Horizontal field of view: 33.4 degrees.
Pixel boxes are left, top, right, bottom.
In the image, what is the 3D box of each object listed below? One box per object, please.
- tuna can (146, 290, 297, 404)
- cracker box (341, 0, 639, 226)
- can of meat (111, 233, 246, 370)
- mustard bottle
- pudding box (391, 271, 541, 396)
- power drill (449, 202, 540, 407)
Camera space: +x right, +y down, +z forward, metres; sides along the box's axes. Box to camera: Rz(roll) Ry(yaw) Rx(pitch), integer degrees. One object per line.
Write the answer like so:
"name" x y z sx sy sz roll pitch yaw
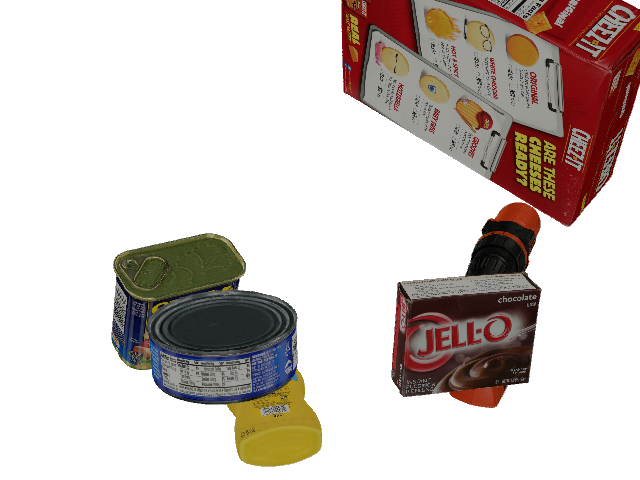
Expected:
"tuna can" -0.055 0.060 0.612 0.086 0.034 0.086 -2 20 0
"cracker box" 0.115 -0.129 0.755 0.214 0.072 0.164 33 -27 23
"can of meat" -0.117 0.050 0.859 0.101 0.084 0.057 -13 46 -30
"mustard bottle" -0.064 0.185 1.261 0.096 0.058 0.192 -8 29 -10
"pudding box" 0.116 0.075 0.862 0.113 0.090 0.039 -6 28 -14
"power drill" 0.174 0.071 1.076 0.057 0.188 0.184 16 28 18
